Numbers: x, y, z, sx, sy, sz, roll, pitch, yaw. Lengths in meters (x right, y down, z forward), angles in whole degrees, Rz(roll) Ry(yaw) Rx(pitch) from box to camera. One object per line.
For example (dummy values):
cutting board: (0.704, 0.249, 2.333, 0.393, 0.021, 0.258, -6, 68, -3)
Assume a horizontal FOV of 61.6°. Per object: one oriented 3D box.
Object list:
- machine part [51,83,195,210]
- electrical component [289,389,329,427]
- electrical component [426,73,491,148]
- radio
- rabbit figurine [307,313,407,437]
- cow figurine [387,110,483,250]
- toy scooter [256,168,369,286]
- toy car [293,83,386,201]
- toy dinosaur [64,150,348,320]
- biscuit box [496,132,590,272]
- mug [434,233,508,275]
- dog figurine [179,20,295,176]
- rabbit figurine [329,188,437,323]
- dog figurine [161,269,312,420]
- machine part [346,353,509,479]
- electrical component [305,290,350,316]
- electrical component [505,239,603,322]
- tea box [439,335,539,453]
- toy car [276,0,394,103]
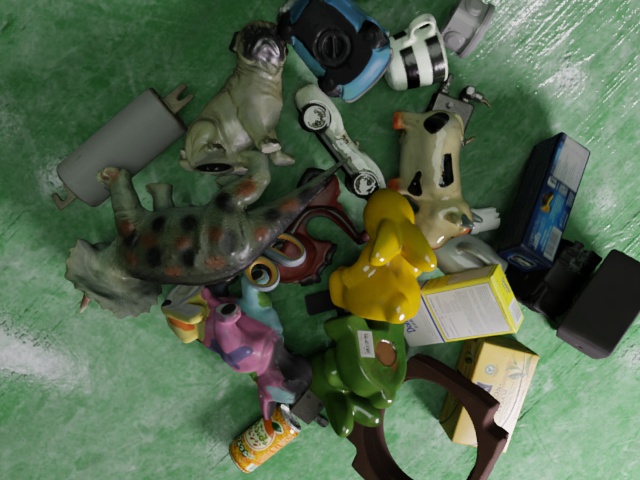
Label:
machine part: (-0.269, -0.125, 0.734, 0.243, 0.079, 0.079, -40, 101, 0)
electrical component: (-0.014, 0.254, 0.851, 0.094, 0.021, 0.063, 38, 94, -10)
electrical component: (0.198, -0.184, 0.790, 0.078, 0.045, 0.102, 26, 96, -11)
radio: (0.406, 0.099, 0.768, 0.073, 0.229, 0.131, 34, 92, 25)
rabbit figurine: (0.046, 0.195, 0.783, 0.121, 0.170, 0.159, -1, 68, -38)
cow figurine: (0.163, -0.083, 0.753, 0.127, 0.085, 0.194, 7, 100, 28)
toy scooter: (-0.002, -0.002, 0.786, 0.135, 0.075, 0.184, 31, 90, -10)
toy car: (0.031, -0.132, 0.766, 0.056, 0.073, 0.201, -38, 101, 2)
toy dinosaur: (-0.159, -0.002, 0.691, 0.405, 0.131, 0.192, -7, 78, 11)
biscuit box: (0.323, -0.054, 0.778, 0.059, 0.063, 0.202, 31, 71, -11)
mug: (0.215, 0.027, 0.799, 0.107, 0.109, 0.081, 36, 85, 0)
dog figurine: (-0.121, -0.194, 0.741, 0.172, 0.121, 0.190, -8, 82, 0)
rabbit figurine: (0.082, 0.016, 0.710, 0.122, 0.162, 0.173, 6, 91, -5)
dog figurine: (-0.111, 0.156, 0.783, 0.192, 0.108, 0.219, -1, 123, 29)
machine part: (0.157, 0.287, 0.795, 0.202, 0.087, 0.201, 30, 97, 28)
electrical component: (0.038, 0.086, 0.812, 0.119, 0.048, 0.074, -10, 90, -5)
electrical component: (0.329, 0.048, 0.796, 0.058, 0.134, 0.115, 35, 92, -10)
tea box: (0.266, 0.239, 0.855, 0.098, 0.068, 0.169, 13, 99, -9)
toy car: (0.024, -0.269, 0.728, 0.161, 0.103, 0.109, 44, 114, 0)
